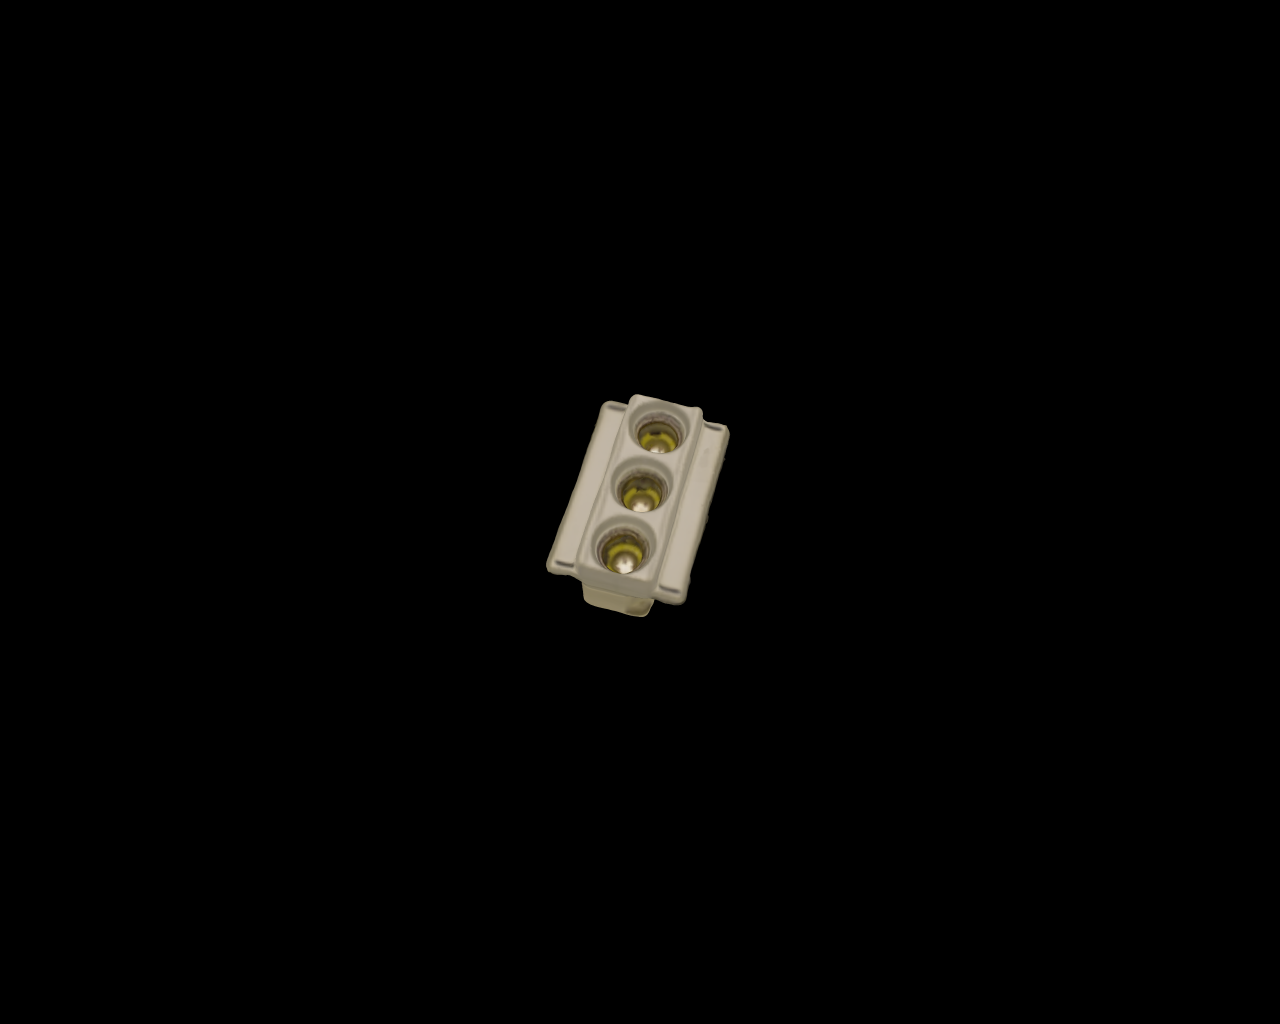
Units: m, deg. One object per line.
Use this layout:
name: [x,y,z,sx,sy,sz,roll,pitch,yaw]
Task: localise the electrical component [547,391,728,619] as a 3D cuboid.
electrical component: [0.001,-0.003,0.650,0.079,0.121,0.063,13,-28,7]
